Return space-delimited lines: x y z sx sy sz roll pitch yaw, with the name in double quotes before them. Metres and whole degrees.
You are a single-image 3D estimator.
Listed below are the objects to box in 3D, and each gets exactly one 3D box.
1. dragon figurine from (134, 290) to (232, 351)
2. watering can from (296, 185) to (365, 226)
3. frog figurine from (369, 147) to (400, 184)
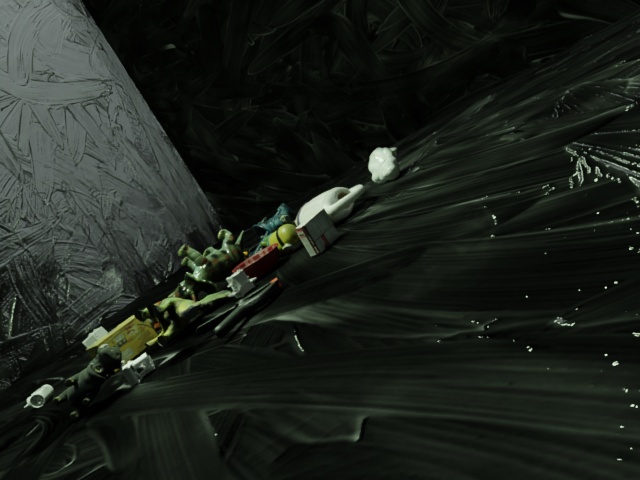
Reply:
"dragon figurine" -0.346 0.181 1.388 0.406 0.122 0.246 -22 5 43
"watering can" 0.005 -0.081 1.604 0.221 0.103 0.353 -25 10 46
"frog figurine" 0.226 -0.259 1.841 0.134 0.123 0.163 -66 -3 33
